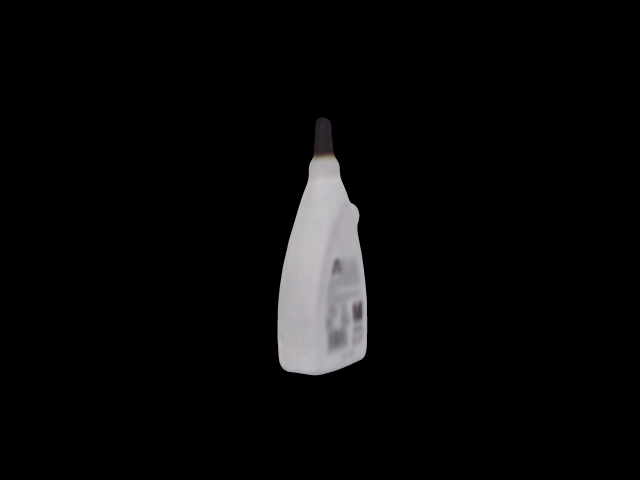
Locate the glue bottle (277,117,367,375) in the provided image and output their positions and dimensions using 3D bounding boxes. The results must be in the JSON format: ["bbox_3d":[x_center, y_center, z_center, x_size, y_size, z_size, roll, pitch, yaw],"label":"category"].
[{"bbox_3d":[0.004,0.001,0.400,0.037,0.173,0.078,0,0,32],"label":"glue bottle"}]
